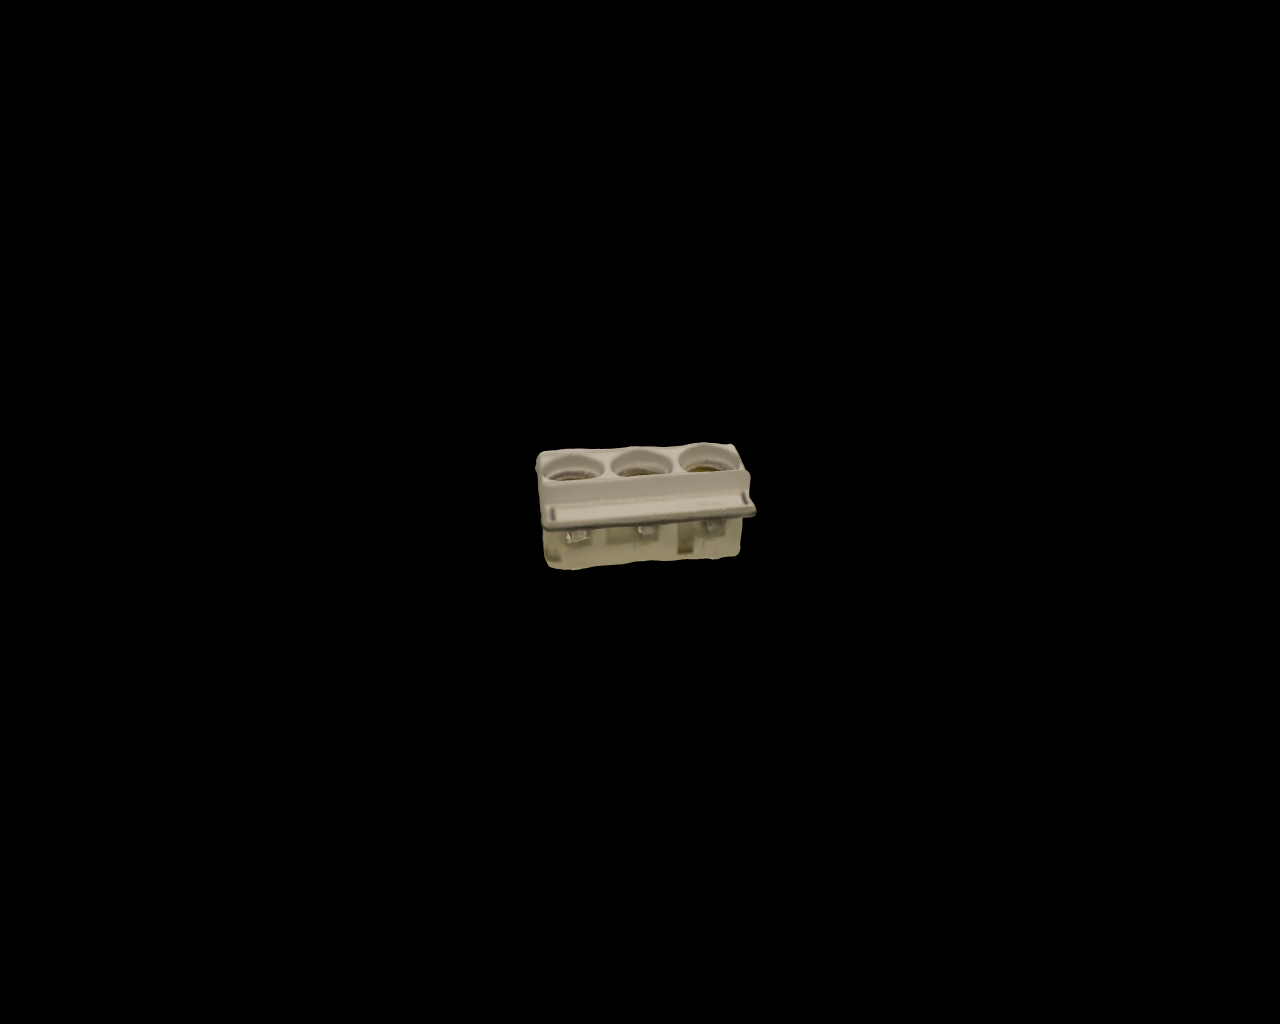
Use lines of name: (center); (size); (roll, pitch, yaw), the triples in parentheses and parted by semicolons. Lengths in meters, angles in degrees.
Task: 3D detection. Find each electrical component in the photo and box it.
electrical component: (0.001, -0.003, 0.650); (0.121, 0.063, 0.079); (-4, 28, -7)
